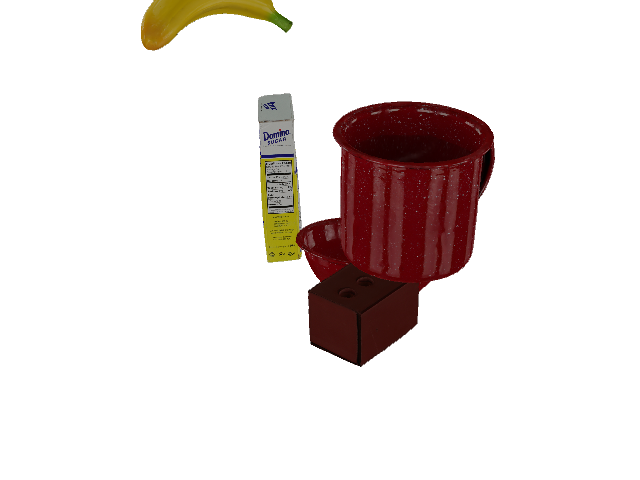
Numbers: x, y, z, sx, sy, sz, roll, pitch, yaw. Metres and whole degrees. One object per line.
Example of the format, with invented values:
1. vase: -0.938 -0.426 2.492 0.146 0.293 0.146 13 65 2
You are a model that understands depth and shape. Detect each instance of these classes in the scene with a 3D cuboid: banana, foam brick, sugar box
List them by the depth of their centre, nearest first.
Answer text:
1. foam brick: 0.035 0.053 0.837 0.053 0.051 0.078 21 36 35
2. banana: -0.106 -0.219 1.005 0.070 0.037 0.197 46 39 19
3. sugar box: -0.048 -0.073 1.241 0.048 0.176 0.093 -6 26 -1

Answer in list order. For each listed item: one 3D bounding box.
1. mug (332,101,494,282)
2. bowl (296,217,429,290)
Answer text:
1. mug: 0.062 -0.032 0.644 0.117 0.081 0.093 -25 38 -37
2. bowl: 0.055 0.024 1.098 0.162 0.055 0.162 1 18 -1
